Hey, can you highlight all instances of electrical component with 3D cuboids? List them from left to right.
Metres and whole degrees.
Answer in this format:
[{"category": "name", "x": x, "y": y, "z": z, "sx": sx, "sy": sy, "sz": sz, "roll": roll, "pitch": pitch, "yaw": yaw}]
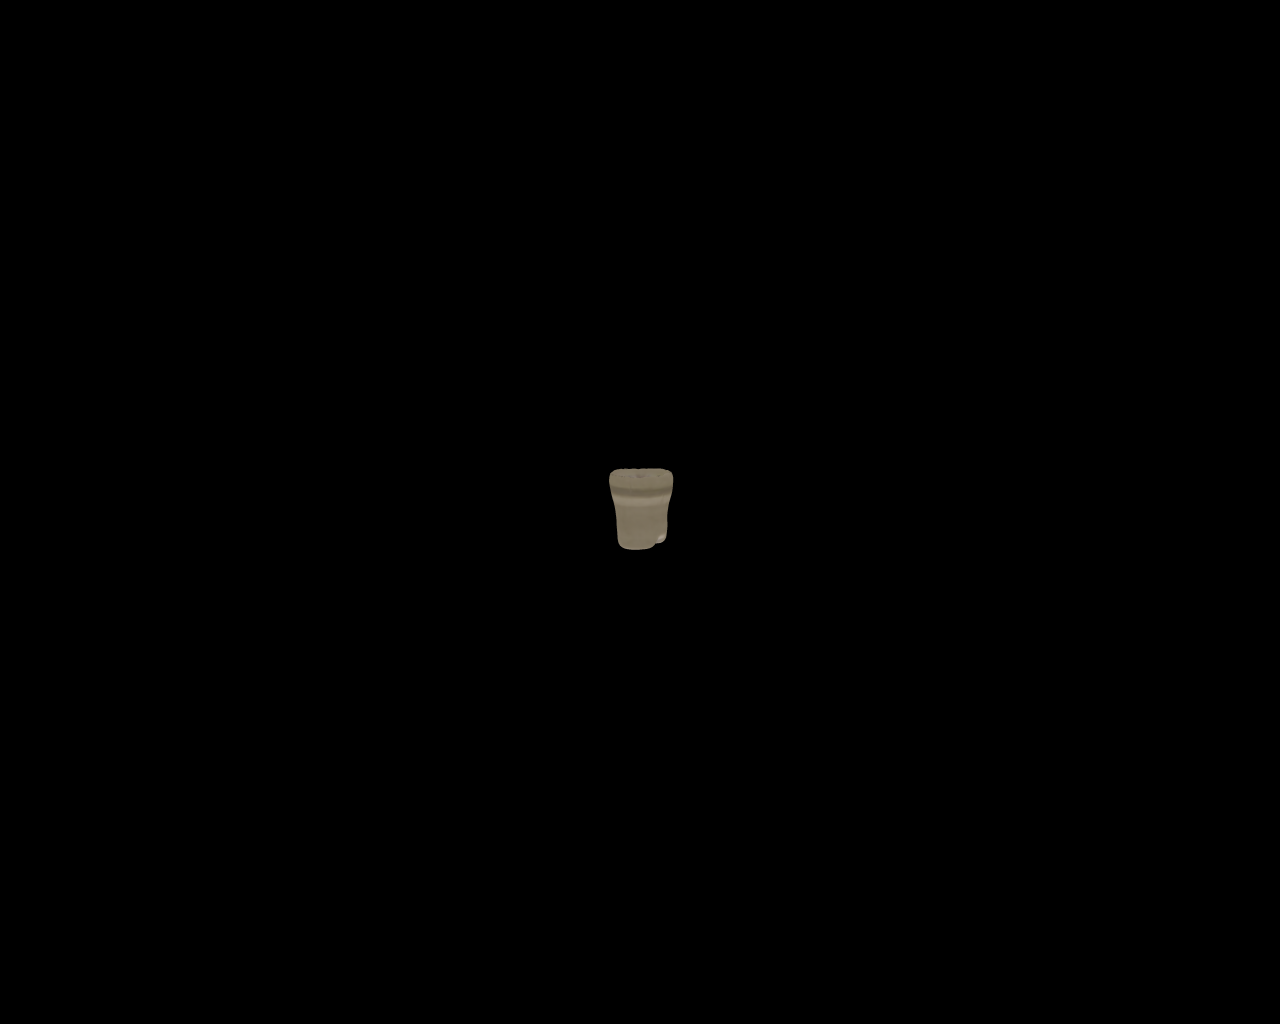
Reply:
[{"category": "electrical component", "x": 0.001, "y": -0.003, "z": 0.650, "sx": 0.040, "sy": 0.046, "sz": 0.040, "roll": 0, "pitch": 11, "yaw": 0}]
